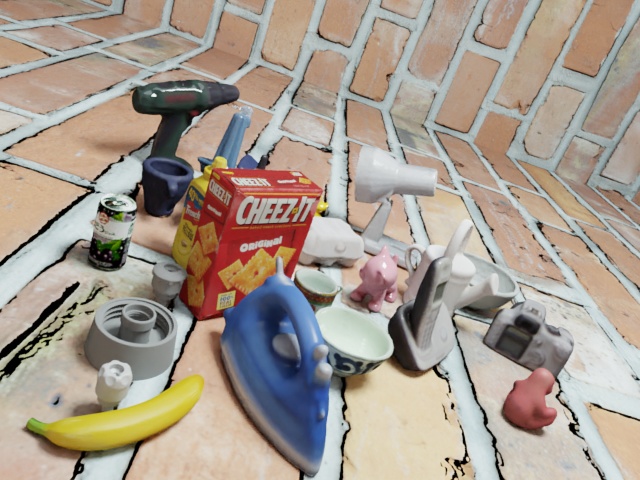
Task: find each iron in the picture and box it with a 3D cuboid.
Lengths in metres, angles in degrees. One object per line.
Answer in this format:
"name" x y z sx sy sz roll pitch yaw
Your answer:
"iron" -0.033 0.140 0.710 0.119 0.141 0.257 6 28 -31

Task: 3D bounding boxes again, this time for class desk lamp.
"desk lamp" 0.151 -0.077 1.228 0.203 0.213 0.118 24 24 5

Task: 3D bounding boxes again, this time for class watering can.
"watering can" 0.241 0.053 1.054 0.173 0.194 0.101 22 24 1

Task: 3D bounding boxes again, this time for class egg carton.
"egg carton" 0.010 0.004 1.120 0.151 0.069 0.107 4 29 -34

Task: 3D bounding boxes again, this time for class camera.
"camera" 0.396 0.164 1.064 0.143 0.101 0.137 28 25 16

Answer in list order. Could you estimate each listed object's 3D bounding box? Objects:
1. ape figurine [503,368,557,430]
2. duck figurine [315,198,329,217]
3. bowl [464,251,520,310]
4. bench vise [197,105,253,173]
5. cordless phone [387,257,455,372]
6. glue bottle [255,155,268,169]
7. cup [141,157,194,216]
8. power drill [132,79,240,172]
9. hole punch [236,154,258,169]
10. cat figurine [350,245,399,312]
"ape figurine" 0.323 0.235 0.865 0.076 0.092 0.077 9 27 -25
"duck figurine" -0.031 -0.071 1.225 0.104 0.086 0.077 19 24 -6
"bowl" 0.317 0.094 1.178 0.167 0.075 0.167 18 24 -8
"bench vise" -0.170 -0.136 1.081 0.122 0.220 0.207 14 25 -16
"cordless phone" 0.183 0.106 0.907 0.094 0.185 0.148 33 27 25
"glue bottle" -0.127 -0.078 1.052 0.078 0.173 0.037 4 29 -33
"cup" -0.281 -0.085 1.037 0.092 0.095 0.117 8 27 -28
"power drill" -0.294 -0.247 1.225 0.230 0.208 0.075 -3 33 -42
"hole punch" -0.138 -0.126 1.245 0.101 0.091 0.108 20 24 -3
"cat figurine" 0.110 0.062 1.022 0.067 0.118 0.128 30 25 19
